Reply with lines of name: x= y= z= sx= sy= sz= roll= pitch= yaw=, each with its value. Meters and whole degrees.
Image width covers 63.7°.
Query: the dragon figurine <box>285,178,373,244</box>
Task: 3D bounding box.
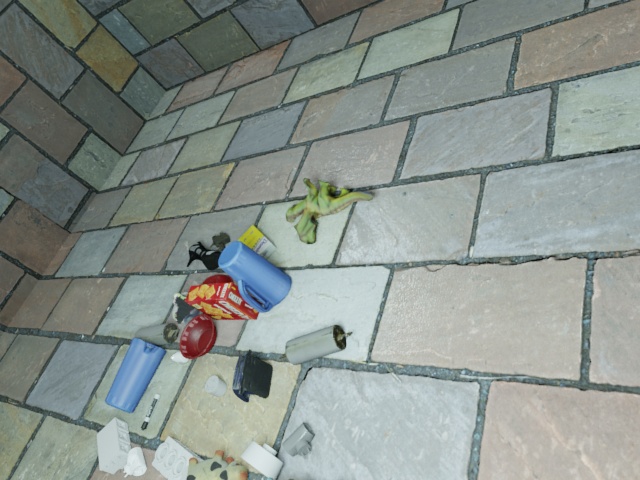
dragon figurine: x=0.006 y=-0.094 z=1.862 sx=0.413 sy=0.121 sz=0.243 roll=19 pitch=86 yaw=51

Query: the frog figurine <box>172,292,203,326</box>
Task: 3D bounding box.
frog figurine: x=-0.496 y=0.267 z=1.939 sx=0.123 sy=0.157 sz=0.139 roll=-27 pitch=75 yaw=-15
